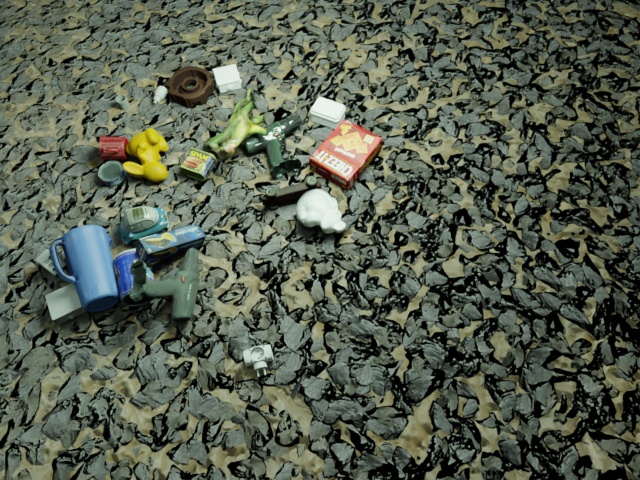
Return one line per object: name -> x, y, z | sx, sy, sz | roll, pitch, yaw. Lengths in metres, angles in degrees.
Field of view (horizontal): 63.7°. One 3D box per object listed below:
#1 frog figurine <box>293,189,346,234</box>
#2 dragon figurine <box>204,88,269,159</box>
frog figurine -> 0.005, -0.082, 1.627 | 0.139, 0.120, 0.161 | -26, 50, -33
dragon figurine -> -0.309, -0.400, 1.799 | 0.242, 0.120, 0.419 | -29, 34, 6
